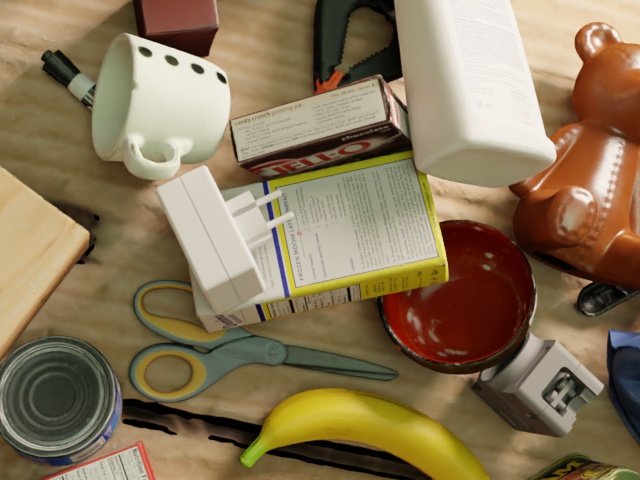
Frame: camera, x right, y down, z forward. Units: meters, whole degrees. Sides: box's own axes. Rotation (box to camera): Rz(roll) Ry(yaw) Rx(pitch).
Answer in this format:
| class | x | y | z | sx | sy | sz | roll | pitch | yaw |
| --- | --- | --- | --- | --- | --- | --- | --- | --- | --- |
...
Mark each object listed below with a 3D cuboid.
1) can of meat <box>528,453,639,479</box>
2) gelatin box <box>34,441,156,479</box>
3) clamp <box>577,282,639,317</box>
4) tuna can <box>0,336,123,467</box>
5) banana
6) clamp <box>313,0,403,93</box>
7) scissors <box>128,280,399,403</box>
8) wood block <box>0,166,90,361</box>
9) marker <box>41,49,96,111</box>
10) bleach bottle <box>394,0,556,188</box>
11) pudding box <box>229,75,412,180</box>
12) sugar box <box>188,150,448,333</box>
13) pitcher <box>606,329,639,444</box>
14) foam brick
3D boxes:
| class | x | y | z | sx | sy | sz | roll | pitch | yaw |
| --- | --- | --- | --- | --- | --- | --- | --- | --- | --- |
| can of meat | 0.183 | 0.202 | 0.776 | 0.102 | 0.084 | 0.057 | -27 | 90 | -13 |
| gelatin box | -0.153 | 0.188 | 0.736 | 0.089 | 0.030 | 0.073 | -19 | 86 | -13 |
| clamp | 0.288 | 0.010 | 0.806 | 0.171 | 0.120 | 0.039 | -38 | 113 | -16 |
| tuna can | -0.179 | 0.109 | 0.726 | 0.086 | 0.034 | 0.086 | 1 | 70 | -4 |
| banana | 0.043 | 0.148 | 0.780 | 0.197 | 0.037 | 0.070 | 13 | 98 | -9 |
| clamp | 0.068 | -0.187 | 0.820 | 0.164 | 0.036 | 0.210 | 29 | 75 | -7 |
| scissors | -0.050 | 0.096 | 0.774 | 0.201 | 0.016 | 0.096 | 27 | 81 | -7 |
| wood block | -0.249 | 0.056 | 0.699 | 0.090 | 0.091 | 0.206 | 37 | 78 | -6 |
| marker | -0.153 | -0.094 | 0.773 | 0.121 | 0.020 | 0.020 | 41 | 77 | -4 |
| bleach bottle | 0.100 | -0.168 | 0.768 | 0.102 | 0.068 | 0.251 | 8 | 68 | -38 |
| pudding box | 0.004 | -0.073 | 0.746 | 0.114 | 0.090 | 0.039 | -17 | 80 | 14 |
| sugar box | -0.005 | 0.001 | 0.752 | 0.176 | 0.048 | 0.093 | -12 | 66 | 2 |
| pitcher | 0.353 | 0.083 | 0.800 | 0.242 | 0.145 | 0.149 | -32 | 99 | -16 |
| foam brick | -0.104 | -0.163 | 0.761 | 0.053 | 0.078 | 0.051 | -8 | 87 | -12 |
